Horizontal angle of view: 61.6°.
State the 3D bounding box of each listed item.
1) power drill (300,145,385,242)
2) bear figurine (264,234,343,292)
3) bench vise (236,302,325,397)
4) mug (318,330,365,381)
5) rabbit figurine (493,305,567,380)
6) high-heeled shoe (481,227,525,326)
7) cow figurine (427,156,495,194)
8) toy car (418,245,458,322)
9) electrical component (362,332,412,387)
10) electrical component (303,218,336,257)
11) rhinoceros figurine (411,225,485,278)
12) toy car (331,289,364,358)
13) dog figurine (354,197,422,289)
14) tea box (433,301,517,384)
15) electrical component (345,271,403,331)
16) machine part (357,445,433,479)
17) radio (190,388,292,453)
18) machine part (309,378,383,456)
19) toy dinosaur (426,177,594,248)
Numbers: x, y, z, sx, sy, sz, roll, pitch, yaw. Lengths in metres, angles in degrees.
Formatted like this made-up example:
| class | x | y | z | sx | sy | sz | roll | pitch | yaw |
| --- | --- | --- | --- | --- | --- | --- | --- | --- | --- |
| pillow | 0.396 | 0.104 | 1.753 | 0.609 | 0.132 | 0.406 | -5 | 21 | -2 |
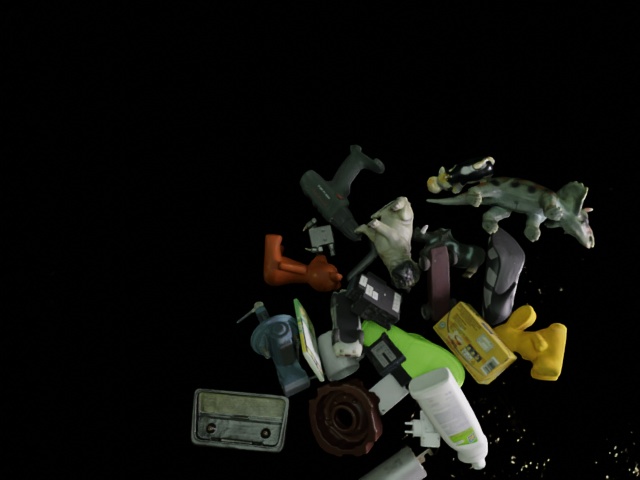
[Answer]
| class | x | y | z | sx | sy | sz | roll | pitch | yaw |
| --- | --- | --- | --- | --- | --- | --- | --- | --- | --- |
| power drill | 0.077 | -0.133 | 1.412 | 0.232 | 0.086 | 0.207 | 40 | 88 | 17 |
| bear figurine | -0.040 | 0.062 | 1.340 | 0.196 | 0.120 | 0.132 | 0 | 70 | 3 |
| bench vise | -0.101 | 0.245 | 1.282 | 0.129 | 0.223 | 0.241 | -30 | 44 | -9 |
| mug | 0.047 | 0.268 | 1.293 | 0.109 | 0.080 | 0.107 | -31 | 63 | 2 |
| rabbit figurine | 0.476 | 0.235 | 1.251 | 0.173 | 0.121 | 0.162 | 5 | 79 | 26 |
| high-heeled shoe | 0.433 | 0.089 | 1.321 | 0.086 | 0.145 | 0.249 | 17 | 40 | -3 |
| cow figurine | 0.362 | -0.165 | 1.381 | 0.167 | 0.098 | 0.068 | -19 | 80 | -1 |
| toy car | 0.282 | 0.104 | 1.285 | 0.089 | 0.053 | 0.201 | -12 | 113 | -7 |
| electrical component | 0.160 | 0.281 | 1.238 | 0.075 | 0.047 | 0.119 | -36 | 62 | 2 |
| electrical component | -0.002 | -0.006 | 1.393 | 0.078 | 0.045 | 0.102 | -7 | 74 | 4 |
| rhinoceros figurine | 0.318 | 0.024 | 1.343 | 0.190 | 0.073 | 0.112 | 20 | 78 | 10 |
| toy car | 0.064 | 0.195 | 1.289 | 0.074 | 0.056 | 0.202 | 2 | 39 | -2 |
| dog figurine | 0.204 | 0.006 | 1.322 | 0.172 | 0.121 | 0.190 | -39 | 95 | -12 |
| tea box | 0.356 | 0.236 | 1.242 | 0.098 | 0.068 | 0.170 | -46 | 54 | 17 |
| electrical component | 0.128 | 0.140 | 1.289 | 0.134 | 0.115 | 0.058 | 33 | 120 | -3 |
| machine part | 0.151 | 0.541 | 1.206 | 0.243 | 0.079 | 0.079 | -33 | 74 | -4 |
| radio | -0.186 | 0.425 | 1.269 | 0.230 | 0.073 | 0.131 | 3 | 74 | 6 |
| machine part | 0.059 | 0.404 | 1.231 | 0.180 | 0.056 | 0.179 | 0 | 91 | 27 |
| toy dinosaur | 0.491 | -0.100 | 1.342 | 0.405 | 0.131 | 0.192 | 21 | 37 | 22 |
